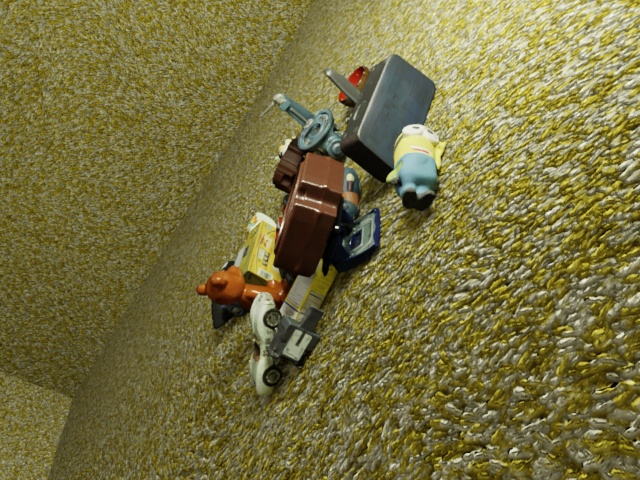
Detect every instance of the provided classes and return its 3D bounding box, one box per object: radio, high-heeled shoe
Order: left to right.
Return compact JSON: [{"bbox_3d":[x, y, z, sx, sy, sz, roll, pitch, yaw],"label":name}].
[{"bbox_3d":[-0.278,0.157,1.540,0.145,0.086,0.249,-37,26,50],"label":"high-heeled shoe"},{"bbox_3d":[0.136,-0.243,1.064,0.073,0.131,0.229,-16,48,58],"label":"radio"}]

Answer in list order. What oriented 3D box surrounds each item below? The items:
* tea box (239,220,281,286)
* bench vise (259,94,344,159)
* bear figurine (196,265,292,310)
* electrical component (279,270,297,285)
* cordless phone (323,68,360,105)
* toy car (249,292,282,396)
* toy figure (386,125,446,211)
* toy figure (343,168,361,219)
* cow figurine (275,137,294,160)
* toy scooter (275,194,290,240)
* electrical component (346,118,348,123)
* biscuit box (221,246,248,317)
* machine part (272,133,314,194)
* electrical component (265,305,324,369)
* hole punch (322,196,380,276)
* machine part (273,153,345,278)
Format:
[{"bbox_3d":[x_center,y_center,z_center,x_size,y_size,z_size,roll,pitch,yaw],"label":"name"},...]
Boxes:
[{"bbox_3d":[-0.141,0.046,1.350,0.068,0.098,0.170,-39,28,40],"label":"tea box"},{"bbox_3d":[-0.027,-0.298,1.359,0.129,0.240,0.224,-44,35,21],"label":"bench vise"},{"bbox_3d":[-0.159,0.103,1.184,0.120,0.196,0.132,-37,29,50],"label":"bear figurine"},{"bbox_3d":[-0.056,0.070,1.167,0.094,0.063,0.021,-112,39,-61],"label":"electrical component"},{"bbox_3d":[0.091,-0.315,1.186,0.088,0.184,0.147,-49,23,14],"label":"cordless phone"},{"bbox_3d":[-0.109,0.201,1.049,0.074,0.056,0.201,-157,67,-68],"label":"toy car"},{"bbox_3d":[0.161,-0.126,0.930,0.089,0.082,0.180,-36,34,42],"label":"toy figure"},{"bbox_3d":[0.059,-0.091,1.141,0.058,0.064,0.154,-11,45,12],"label":"toy figure"},{"bbox_3d":[-0.093,-0.261,1.686,0.167,0.068,0.098,0,69,67],"label":"cow figurine"},{"bbox_3d":[-0.073,-0.006,1.279,0.135,0.075,0.184,103,167,-44],"label":"toy scooter"},{"bbox_3d":[0.091,-0.280,1.328,0.078,0.045,0.102,-53,22,14],"label":"electrical component"},{"bbox_3d":[-0.207,0.109,1.463,0.059,0.063,0.203,-40,29,41],"label":"biscuit box"},{"bbox_3d":[-0.070,-0.211,1.504,0.179,0.056,0.179,-62,-4,-8],"label":"machine part"},{"bbox_3d":[-0.041,0.172,1.000,0.119,0.075,0.048,-64,22,1],"label":"electrical component"},{"bbox_3d":[0.057,-0.005,1.020,0.115,0.092,0.142,111,169,-46],"label":"hole punch"},{"bbox_3d":[-0.024,-0.048,1.024,0.201,0.087,0.201,-82,13,-58],"label":"machine part"}]
